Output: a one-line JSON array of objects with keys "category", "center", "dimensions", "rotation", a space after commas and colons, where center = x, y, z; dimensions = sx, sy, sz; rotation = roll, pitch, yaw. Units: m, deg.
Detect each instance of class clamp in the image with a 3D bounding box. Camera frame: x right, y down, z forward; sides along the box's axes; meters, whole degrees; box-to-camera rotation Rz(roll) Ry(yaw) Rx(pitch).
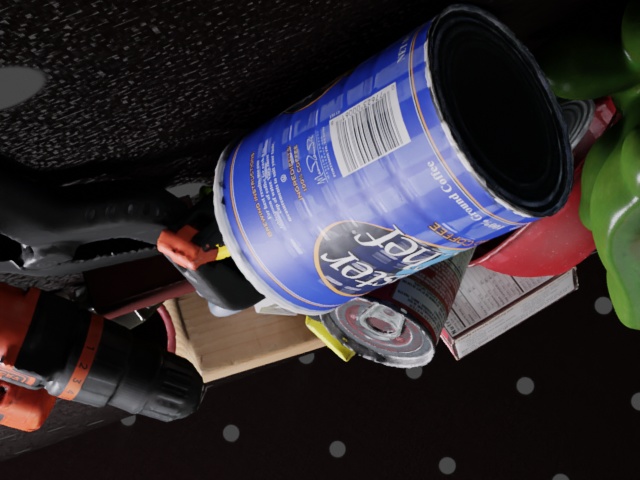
[{"category": "clamp", "center": [-0.151, -0.001, 0.535], "dimensions": [0.165, 0.036, 0.209], "rotation": [-23, 167, 32]}, {"category": "clamp", "center": [-0.019, -0.011, 0.600], "dimensions": [0.039, 0.120, 0.171], "rotation": [18, -174, 29]}]

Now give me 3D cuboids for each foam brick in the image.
[{"category": "foam brick", "center": [-0.108, 0.011, 0.657], "dimensions": [0.078, 0.051, 0.053], "rotation": [-18, 170, -9]}]

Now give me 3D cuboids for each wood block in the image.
[{"category": "wood block", "center": [-0.043, 0.065, 0.997], "dimensions": [0.205, 0.091, 0.090], "rotation": [-14, 170, -26]}]

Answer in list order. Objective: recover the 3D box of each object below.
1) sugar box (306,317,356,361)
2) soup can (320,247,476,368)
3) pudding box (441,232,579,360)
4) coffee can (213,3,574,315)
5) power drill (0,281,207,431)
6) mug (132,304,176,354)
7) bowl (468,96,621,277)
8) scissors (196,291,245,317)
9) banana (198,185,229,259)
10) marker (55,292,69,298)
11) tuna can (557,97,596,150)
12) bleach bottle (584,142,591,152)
[{"category": "sugar box", "center": [0.066, 0.007, 0.768], "dimensions": [0.176, 0.048, 0.093], "rotation": [-46, -176, 3]}, {"category": "soup can", "center": [0.050, 0.013, 0.613], "dimensions": [0.069, 0.068, 0.102], "rotation": [-32, -153, 57]}, {"category": "pudding box", "center": [0.127, 0.026, 0.822], "dimensions": [0.113, 0.090, 0.039], "rotation": [-31, 147, -3]}, {"category": "coffee can", "center": [0.032, -0.034, 0.507], "dimensions": [0.141, 0.103, 0.102], "rotation": [-26, 168, 39]}, {"category": "power drill", "center": [-0.181, 0.078, 0.672], "dimensions": [0.184, 0.057, 0.188], "rotation": [25, 154, -19]}, {"category": "mug", "center": [-0.173, 0.080, 0.869], "dimensions": [0.117, 0.093, 0.081], "rotation": [13, 174, -3]}, {"category": "bowl", "center": [0.172, -0.027, 0.750], "dimensions": [0.162, 0.055, 0.162], "rotation": [-49, -175, 5]}, {"category": "scissors", "center": [-0.005, 0.001, 0.764], "dimensions": [0.202, 0.016, 0.096], "rotation": [-24, -157, 14]}, {"category": "banana", "center": [-0.041, -0.016, 0.696], "dimensions": [0.069, 0.037, 0.198], "rotation": [2, 168, -4]}, {"category": "marker", "center": [-0.239, 0.058, 0.774], "dimensions": [0.120, 0.020, 0.020], "rotation": [-12, 169, -38]}, {"category": "tuna can", "center": [0.120, -0.064, 0.635], "dimensions": [0.086, 0.034, 0.086], "rotation": [-31, 156, -16]}, {"category": "bleach bottle", "center": [0.322, -0.101, 0.841], "dimensions": [0.251, 0.068, 0.102], "rotation": [-21, 174, 2]}]
